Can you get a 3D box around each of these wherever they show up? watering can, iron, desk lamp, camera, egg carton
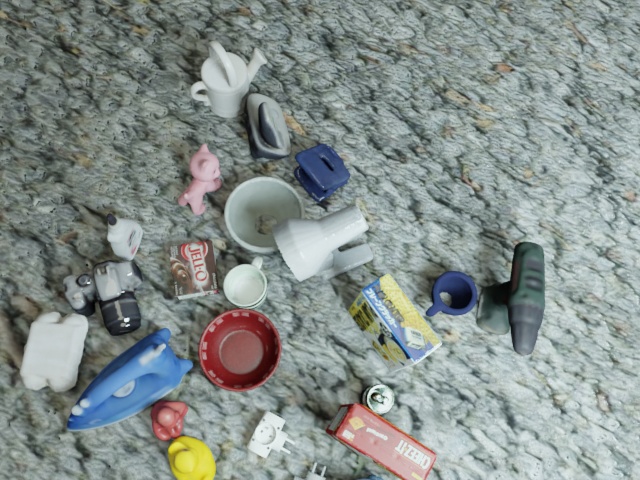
[{"bbox_3d":[-0.199,-0.360,1.236,0.101,0.194,0.173,37,74,7],"label":"watering can"},{"bbox_3d":[-0.372,0.270,1.058,0.258,0.141,0.118,-36,79,-14],"label":"iron"},{"bbox_3d":[0.010,0.004,1.133,0.203,0.213,0.118,-23,76,-11],"label":"desk lamp"},{"bbox_3d":[-0.416,0.119,1.121,0.143,0.101,0.137,-18,75,-10],"label":"camera"},{"bbox_3d":[-0.509,0.214,1.101,0.107,0.069,0.150,5,73,-3],"label":"egg carton"}]

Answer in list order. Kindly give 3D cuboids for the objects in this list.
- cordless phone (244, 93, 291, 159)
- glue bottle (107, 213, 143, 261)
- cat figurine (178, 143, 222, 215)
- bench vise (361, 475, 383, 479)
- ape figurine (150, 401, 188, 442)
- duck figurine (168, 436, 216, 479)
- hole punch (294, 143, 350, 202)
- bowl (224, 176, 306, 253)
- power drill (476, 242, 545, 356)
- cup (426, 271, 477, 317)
[{"bbox_3d":[-0.113,-0.264,1.219,0.094,0.185,0.147,-14,75,-9],"label":"cordless phone"},{"bbox_3d":[-0.392,-0.016,1.126,0.037,0.173,0.078,12,72,-1],"label":"glue bottle"},{"bbox_3d":[-0.252,-0.131,1.202,0.067,0.118,0.128,27,73,4],"label":"cat figurine"},{"bbox_3d":[0.068,0.513,0.980,0.121,0.219,0.207,22,73,2],"label":"bench vise"},{"bbox_3d":[-0.285,0.333,1.072,0.078,0.092,0.076,-39,80,-14],"label":"ape figurine"},{"bbox_3d":[-0.240,0.411,1.055,0.077,0.086,0.104,-43,81,-15],"label":"duck figurine"},{"bbox_3d":[0.005,-0.156,1.246,0.101,0.091,0.108,-36,79,-14],"label":"hole punch"},{"bbox_3d":[-0.116,-0.045,1.210,0.167,0.075,0.167,1,73,-4],"label":"bowl"},{"bbox_3d":[0.382,0.126,1.130,0.075,0.208,0.230,14,72,0],"label":"power drill"},{"bbox_3d":[0.257,0.126,1.180,0.118,0.095,0.091,-37,79,-14],"label":"cup"}]
